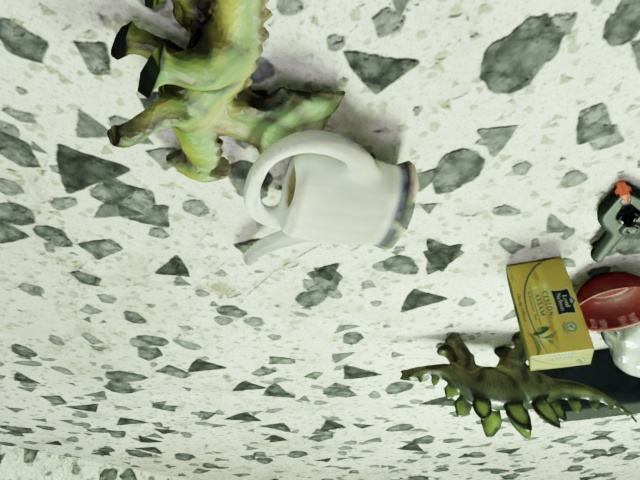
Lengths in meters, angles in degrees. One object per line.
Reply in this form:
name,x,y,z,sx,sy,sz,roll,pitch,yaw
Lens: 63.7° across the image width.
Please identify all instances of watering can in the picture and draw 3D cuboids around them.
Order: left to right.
watering can,0.002,-0.036,0.722,0.224,0.106,0.340,8,152,-11

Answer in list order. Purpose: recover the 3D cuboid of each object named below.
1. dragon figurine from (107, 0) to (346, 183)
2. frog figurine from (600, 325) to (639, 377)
dragon figurine,-0.079,-0.179,0.562,0.242,0.124,0.404,11,146,-42
frog figurine,0.657,0.202,1.010,0.137,0.125,0.156,31,147,-7
